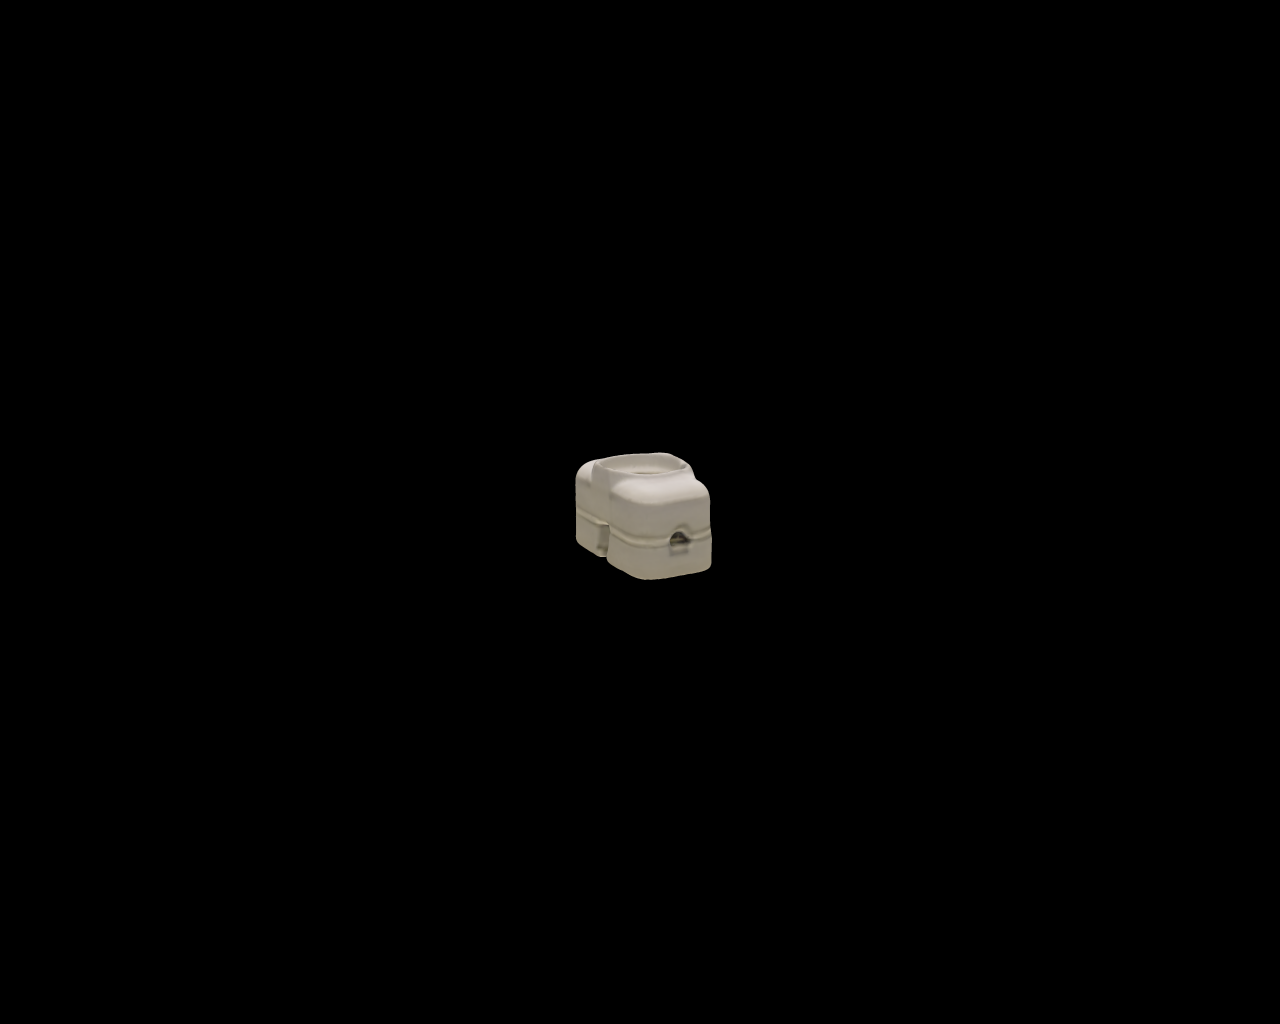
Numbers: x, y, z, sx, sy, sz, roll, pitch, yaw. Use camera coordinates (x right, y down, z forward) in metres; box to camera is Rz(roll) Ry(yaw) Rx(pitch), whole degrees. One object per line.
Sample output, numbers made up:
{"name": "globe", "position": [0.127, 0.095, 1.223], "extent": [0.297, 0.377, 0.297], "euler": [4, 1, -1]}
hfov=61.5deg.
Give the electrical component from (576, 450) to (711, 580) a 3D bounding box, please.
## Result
{"name": "electrical component", "position": [0.001, -0.003, 0.650], "extent": [0.054, 0.059, 0.095], "euler": [-8, 18, -26]}
